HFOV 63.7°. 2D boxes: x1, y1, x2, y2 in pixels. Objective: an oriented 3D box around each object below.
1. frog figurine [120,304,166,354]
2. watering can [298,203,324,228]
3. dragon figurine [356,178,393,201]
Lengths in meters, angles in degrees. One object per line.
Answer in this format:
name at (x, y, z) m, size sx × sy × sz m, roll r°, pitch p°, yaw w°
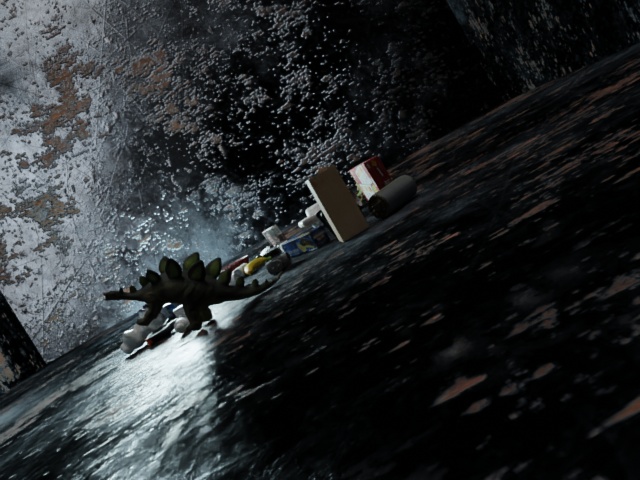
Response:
frog figurine at (-0.590, 0.312, 1.730) m, size 0.136 × 0.121 × 0.163 m, roll -15°, pitch 49°, yaw 38°
watering can at (0.007, -0.113, 2.245) m, size 0.224 × 0.104 × 0.348 m, roll -30°, pitch 5°, yaw 0°
dragon figurine at (0.198, -0.240, 2.457) m, size 0.246 × 0.122 × 0.407 m, roll -41°, pitch 8°, yaw -21°
